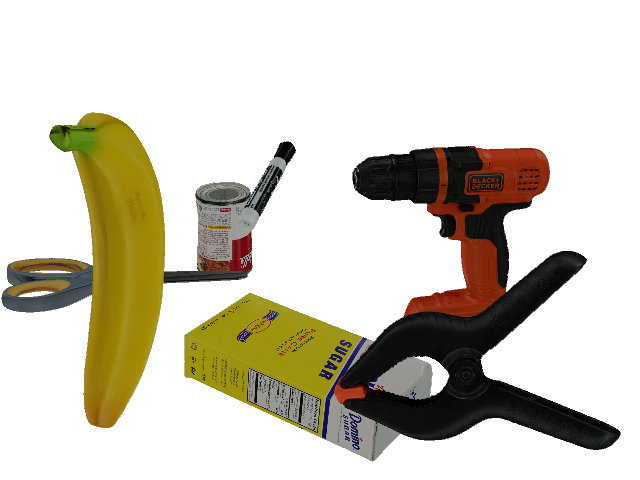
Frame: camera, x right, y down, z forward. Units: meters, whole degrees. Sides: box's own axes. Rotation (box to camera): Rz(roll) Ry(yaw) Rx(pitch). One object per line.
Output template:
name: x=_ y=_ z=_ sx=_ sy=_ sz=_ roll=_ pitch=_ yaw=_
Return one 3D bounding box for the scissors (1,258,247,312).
scissors: x=-0.169 y=0.038 z=0.869 sx=0.202 sy=0.016 sz=0.096 roll=4 pitch=22 yaw=12

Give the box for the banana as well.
banana: x=-0.107 y=0.009 z=0.545 sx=0.037 sy=0.198 sz=0.069 roll=23 pitch=43 yaw=25

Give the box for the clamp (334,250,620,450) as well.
clamp: x=0.098 y=0.088 z=0.653 sx=0.171 sy=0.120 sz=0.039 roll=-20 pitch=-7 yaw=11

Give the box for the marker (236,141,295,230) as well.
marker: x=-0.054 y=-0.059 z=1.093 sx=0.020 sy=0.121 sz=0.020 roll=16 pitch=-39 yaw=13

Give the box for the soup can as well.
soup can: x=-0.117 y=-0.013 z=1.291 sx=0.068 sy=0.102 sz=0.068 roll=1 pitch=25 yaw=0

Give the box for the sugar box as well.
sugar box: x=-0.010 y=0.101 z=0.832 sx=0.176 sy=0.048 sz=0.093 roll=17 pitch=29 yaw=27

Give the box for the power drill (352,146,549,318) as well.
power drill: x=0.119 y=0.002 z=1.009 sx=0.184 sy=0.188 sz=0.057 roll=-2 pitch=25 yaw=-7
